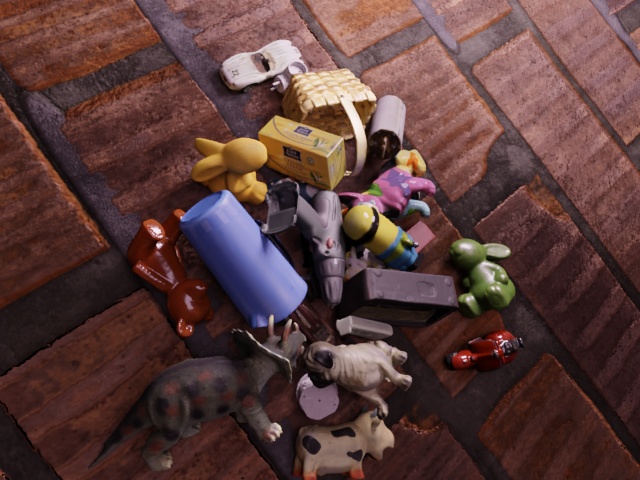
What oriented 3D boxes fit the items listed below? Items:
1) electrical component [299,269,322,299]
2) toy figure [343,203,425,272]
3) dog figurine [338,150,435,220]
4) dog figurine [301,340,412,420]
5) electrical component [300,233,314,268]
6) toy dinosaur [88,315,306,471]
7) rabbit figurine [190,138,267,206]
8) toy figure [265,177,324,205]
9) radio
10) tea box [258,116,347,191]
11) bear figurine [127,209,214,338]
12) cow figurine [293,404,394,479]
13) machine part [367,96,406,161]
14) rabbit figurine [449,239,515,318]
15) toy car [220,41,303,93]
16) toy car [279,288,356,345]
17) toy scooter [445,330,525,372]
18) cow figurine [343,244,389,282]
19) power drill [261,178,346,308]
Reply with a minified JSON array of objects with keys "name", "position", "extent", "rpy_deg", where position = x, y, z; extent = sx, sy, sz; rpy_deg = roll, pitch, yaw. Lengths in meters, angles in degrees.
[{"name":"electrical component","position":[-0.001,0.090,1.111],"extent":[0.094,0.021,0.063],"rpy_deg":[-5,76,-24]},{"name":"toy figure","position":[0.126,-0.002,1.066],"extent":[0.180,0.089,0.082],"rpy_deg":[42,101,-10]},{"name":"dog figurine","position":[0.131,-0.105,1.177],"extent":[0.219,0.108,0.192],"rpy_deg":[-9,57,-12]},{"name":"dog figurine","position":[0.055,0.220,0.998],"extent":[0.190,0.172,0.121],"rpy_deg":[30,95,-12]},{"name":"electrical component","position":[-0.002,-0.003,1.125],"extent":[0.075,0.048,0.119],"rpy_deg":[-2,74,-23]},{"name":"toy dinosaur","position":[-0.196,0.251,0.880],"extent":[0.405,0.131,0.192],"rpy_deg":[-15,106,-14]},{"name":"rabbit figurine","position":[-0.165,-0.151,1.039],"extent":[0.162,0.173,0.122],"rpy_deg":[11,74,-23]},{"name":"toy figure","position":[-0.046,-0.100,1.136],"extent":[0.154,0.057,0.064],"rpy_deg":[12,31,-17]},{"name":"radio","position":[0.159,0.120,1.093],"extent":[0.229,0.131,0.073],"rpy_deg":[7,61,-26]},{"name":"tea box","position":[-0.035,-0.177,1.098],"extent":[0.170,0.098,0.068],"rpy_deg":[23,58,26]},{"name":"bear figurine","position":[-0.253,0.063,0.961],"extent":[0.196,0.132,0.120],"rpy_deg":[50,29,6]},{"name":"cow figurine","position":[0.048,0.379,1.010],"extent":[0.195,0.085,0.127],"rpy_deg":[5,78,-20]},{"name":"machine part","position":[0.153,-0.256,1.216],"extent":[0.079,0.079,0.243],"rpy_deg":[27,40,-12]},{"name":"rabbit figurine","position":[0.368,0.064,1.212],"extent":[0.159,0.121,0.170],"rpy_deg":[-31,89,-33]},{"name":"toy car","position":[-0.126,-0.387,1.192],"extent":[0.202,0.056,0.073],"rpy_deg":[-30,86,-26]},{"name":"toy car","position":[-0.007,0.179,1.066],"extent":[0.089,0.053,0.202],"rpy_deg":[-40,92,-24]},{"name":"toy scooter","position":[0.371,0.238,1.151],"extent":[0.184,0.135,0.075],"rpy_deg":[-12,77,-26]},{"name":"cow figurine","position":[0.102,0.032,1.137],"extent":[0.167,0.068,0.098],"rpy_deg":[-18,71,-36]},{"name":"power drill","position":[-0.017,-0.007,1.008],"extent":[0.207,0.086,0.232],"rpy_deg":[30,53,-44]}]
